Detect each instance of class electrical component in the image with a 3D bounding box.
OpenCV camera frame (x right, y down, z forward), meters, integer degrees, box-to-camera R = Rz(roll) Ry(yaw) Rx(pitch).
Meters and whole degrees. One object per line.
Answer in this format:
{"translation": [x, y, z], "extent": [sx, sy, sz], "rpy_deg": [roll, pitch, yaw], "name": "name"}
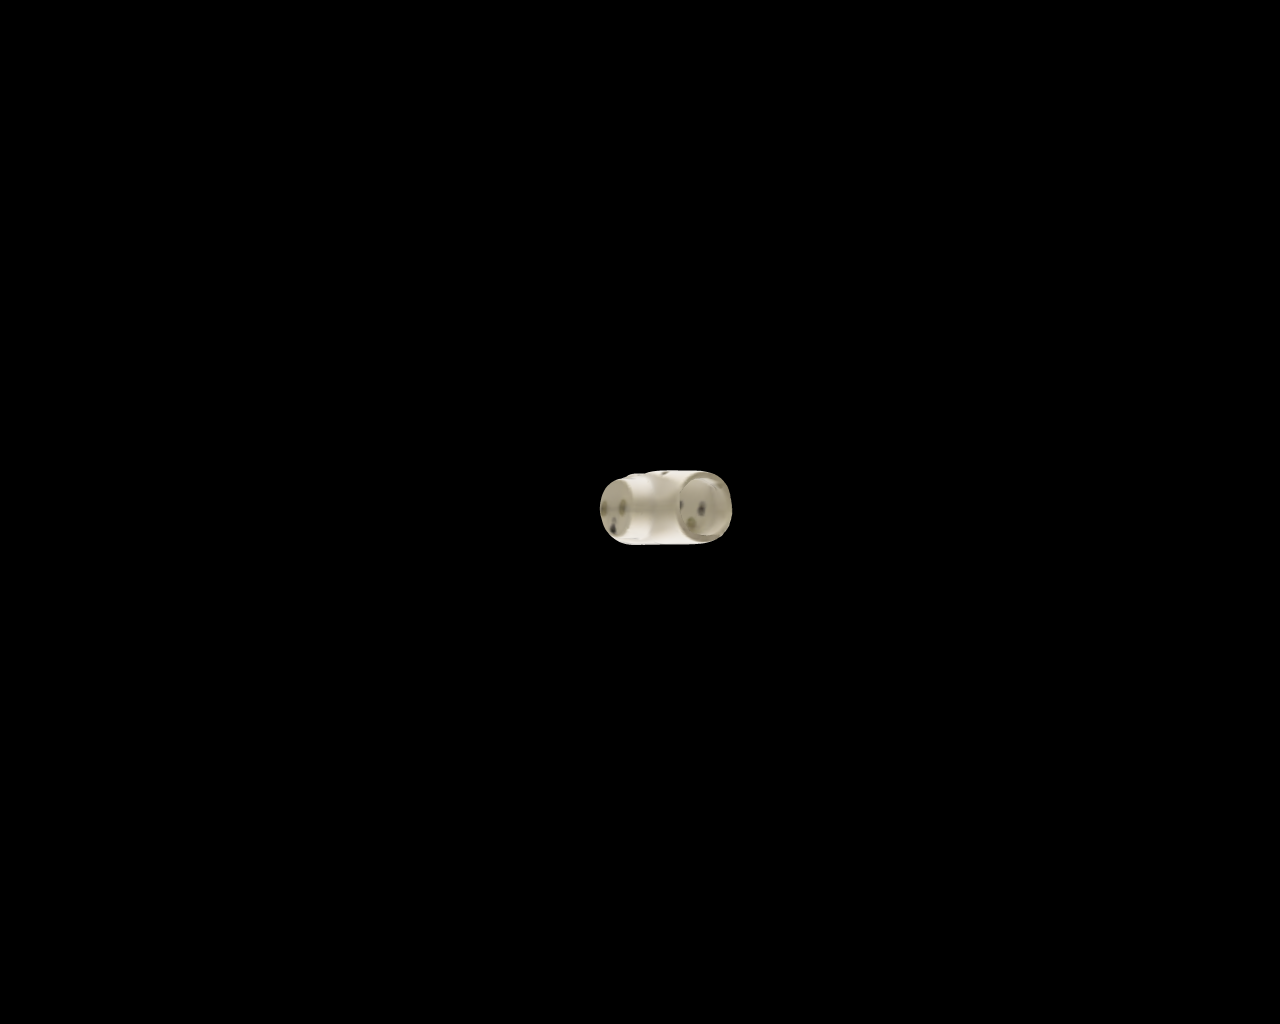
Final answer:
{"translation": [0.001, -0.003, 0.650], "extent": [0.079, 0.043, 0.077], "rpy_deg": [2, -3, -36], "name": "electrical component"}
